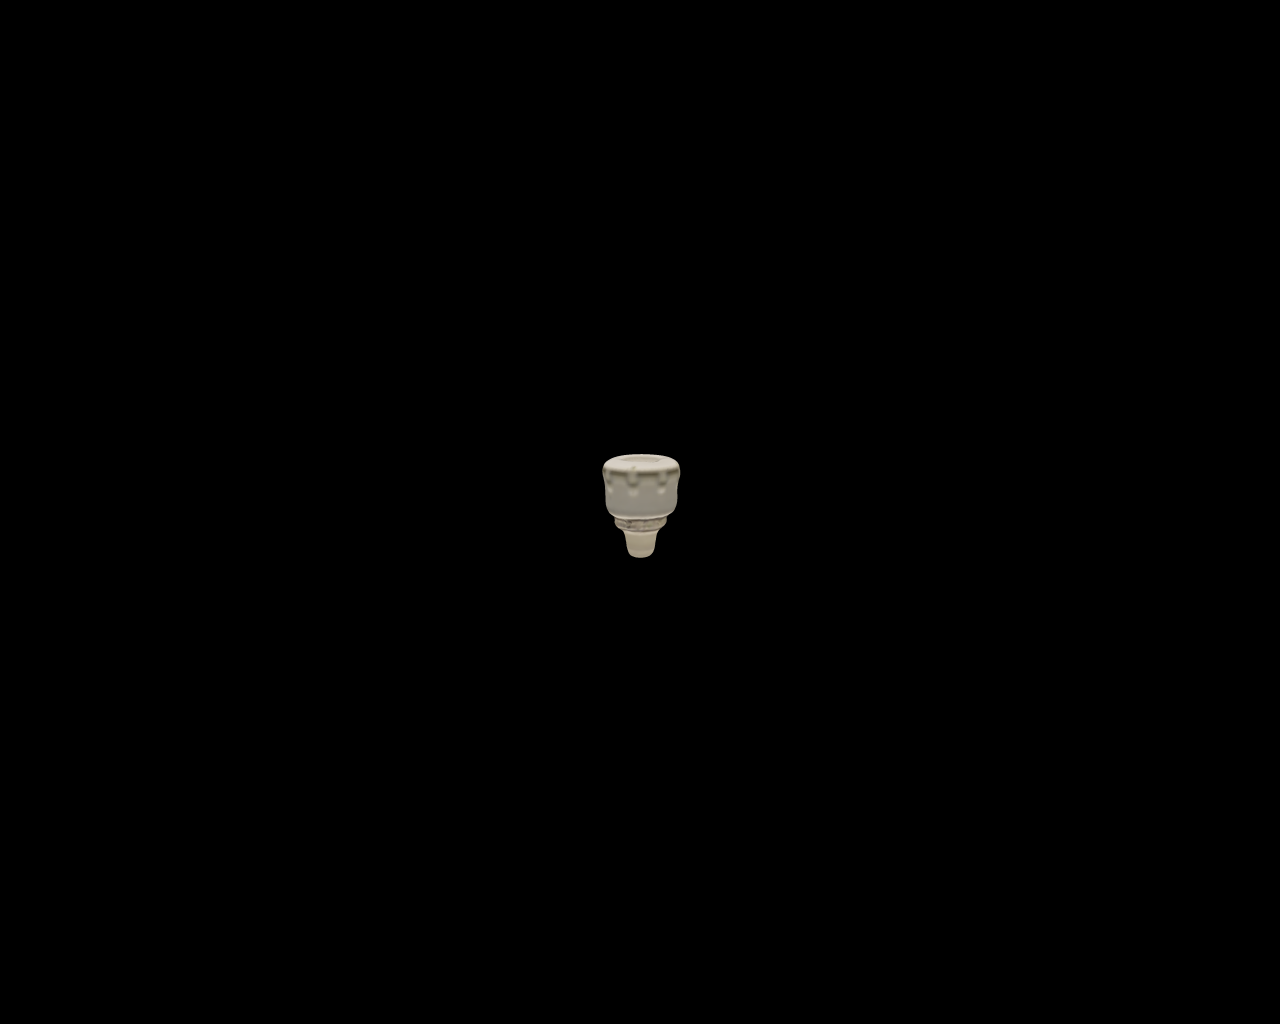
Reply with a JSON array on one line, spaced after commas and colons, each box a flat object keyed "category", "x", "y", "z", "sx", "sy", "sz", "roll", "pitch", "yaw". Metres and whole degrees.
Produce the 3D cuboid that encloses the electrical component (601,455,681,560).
[{"category": "electrical component", "x": 0.001, "y": -0.003, "z": 0.650, "sx": 0.048, "sy": 0.062, "sz": 0.048, "roll": 0, "pitch": 10, "yaw": 0}]
